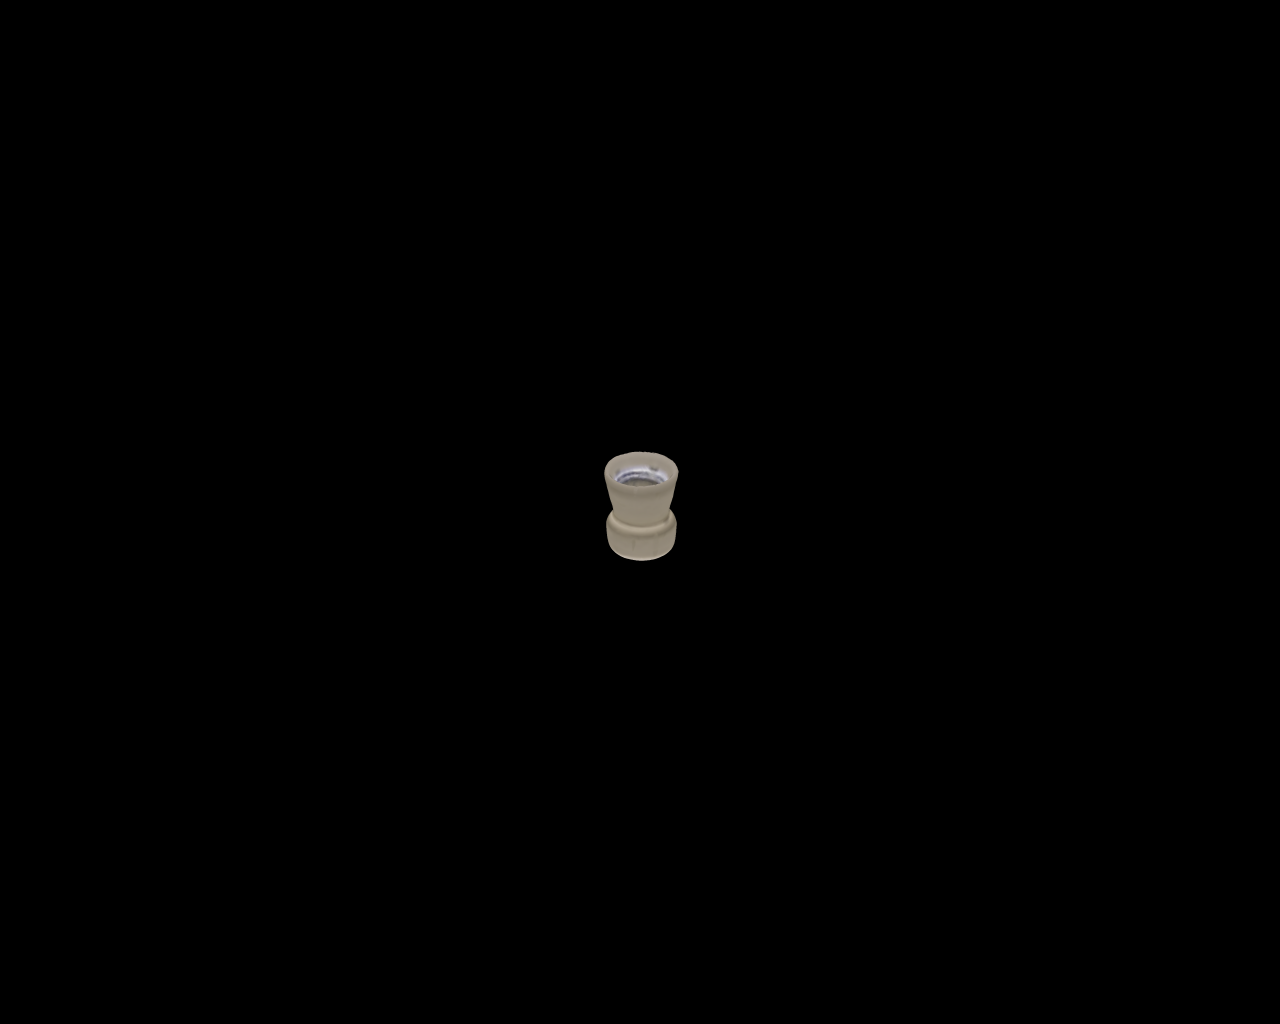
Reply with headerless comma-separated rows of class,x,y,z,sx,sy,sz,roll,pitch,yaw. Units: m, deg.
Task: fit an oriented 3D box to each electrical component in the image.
electrical component,0.001,-0.003,0.650,0.045,0.055,0.045,0,31,0
